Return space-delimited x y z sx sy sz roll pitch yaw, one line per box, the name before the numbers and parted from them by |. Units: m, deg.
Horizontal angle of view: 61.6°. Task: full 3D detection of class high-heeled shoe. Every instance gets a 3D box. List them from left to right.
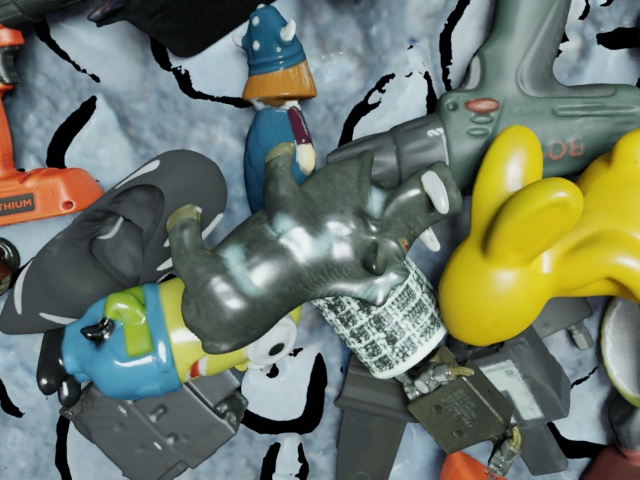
high-heeled shoe | -0.168 0.020 0.390 0.249 0.145 0.086 -36 96 7

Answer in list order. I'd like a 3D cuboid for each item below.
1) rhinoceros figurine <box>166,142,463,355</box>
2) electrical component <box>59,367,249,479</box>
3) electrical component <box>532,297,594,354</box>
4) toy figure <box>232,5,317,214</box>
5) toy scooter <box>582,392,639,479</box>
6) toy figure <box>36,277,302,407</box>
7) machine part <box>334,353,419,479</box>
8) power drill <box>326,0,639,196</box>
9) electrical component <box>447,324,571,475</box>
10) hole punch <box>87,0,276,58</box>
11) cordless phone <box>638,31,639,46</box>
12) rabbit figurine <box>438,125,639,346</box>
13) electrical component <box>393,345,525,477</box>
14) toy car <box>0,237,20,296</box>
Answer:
rhinoceros figurine | -0.001 -0.001 0.335 0.190 0.073 0.112 -28 60 -14
electrical component | -0.129 0.133 0.454 0.134 0.058 0.115 -43 97 10
electrical component | 0.182 0.055 0.438 0.063 0.021 0.094 -27 98 8
toy figure | -0.033 -0.093 0.406 0.064 0.058 0.154 2 100 8
toy scooter | 0.273 0.220 0.439 0.135 0.075 0.183 28 96 -3
toy figure | -0.100 0.062 0.384 0.180 0.082 0.089 -10 86 -13
machine part | 0.045 0.168 0.460 0.084 0.039 0.138 13 99 -4
power drill | 0.114 -0.133 0.379 0.232 0.086 0.207 0 97 2
electrical component | 0.158 0.122 0.426 0.075 0.048 0.119 -31 97 34
hole punch | -0.092 -0.201 0.365 0.142 0.116 0.092 -28 90 8
cordless phone | 0.320 -0.131 0.332 0.184 0.147 0.088 -12 108 7
rabbit figurine | 0.155 0.012 0.346 0.173 0.122 0.162 -25 128 14
electrical component | 0.104 0.125 0.400 0.078 0.045 0.102 -35 92 33
toy car | -0.327 -0.028 0.419 0.202 0.089 0.053 44 102 -4
